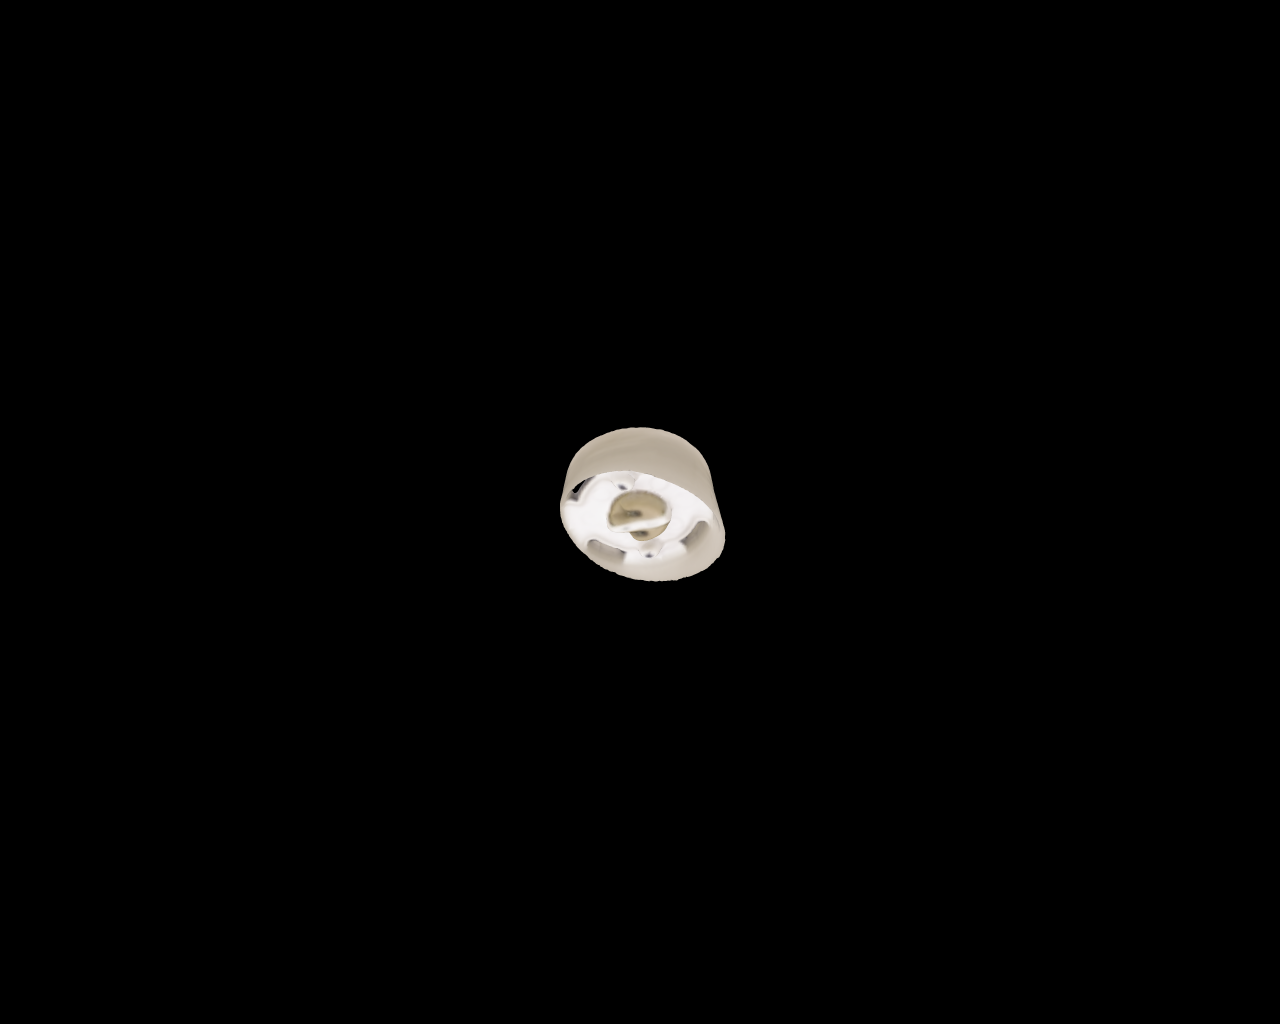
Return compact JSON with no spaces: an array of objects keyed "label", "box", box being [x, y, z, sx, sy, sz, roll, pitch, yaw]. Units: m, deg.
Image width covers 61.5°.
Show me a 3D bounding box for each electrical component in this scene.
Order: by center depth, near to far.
[{"label":"electrical component","box":[0.001,-0.003,0.650,0.099,0.099,0.064,0,44,0]}]
